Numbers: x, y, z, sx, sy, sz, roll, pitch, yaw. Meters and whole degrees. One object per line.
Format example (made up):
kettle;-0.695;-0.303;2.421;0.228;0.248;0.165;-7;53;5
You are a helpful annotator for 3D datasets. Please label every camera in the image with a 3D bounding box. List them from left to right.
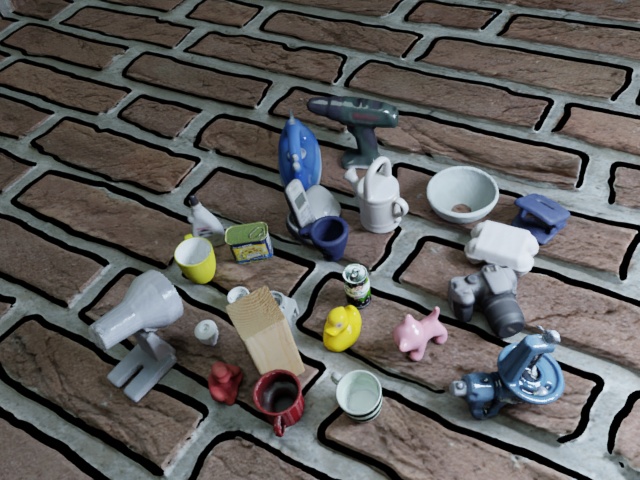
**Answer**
camera;0.348;0.127;1.168;0.143;0.101;0.136;-14;50;-1

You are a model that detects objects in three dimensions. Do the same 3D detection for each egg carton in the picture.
egg carton;0.401;0.018;1.269;0.150;0.069;0.107;16;55;22

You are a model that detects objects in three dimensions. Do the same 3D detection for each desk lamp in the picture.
desk lamp;-0.366;0.191;1.170;0.117;0.214;0.203;26;60;28

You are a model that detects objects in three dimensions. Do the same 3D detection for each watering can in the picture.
watering can;0.129;-0.115;1.346;0.172;0.194;0.101;10;53;18

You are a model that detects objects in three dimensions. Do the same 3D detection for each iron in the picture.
iron;-0.059;-0.217;1.500;0.118;0.142;0.258;-9;50;3

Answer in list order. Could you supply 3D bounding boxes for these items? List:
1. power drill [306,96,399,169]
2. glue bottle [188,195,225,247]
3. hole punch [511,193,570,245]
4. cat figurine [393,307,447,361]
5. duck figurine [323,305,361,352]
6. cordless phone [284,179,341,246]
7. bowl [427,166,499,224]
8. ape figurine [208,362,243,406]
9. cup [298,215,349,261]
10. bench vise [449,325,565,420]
power drill;0.090;-0.283;1.483;0.229;0.209;0.075;-1;51;10
glue bottle;-0.284;-0.047;1.378;0.078;0.173;0.037;-14;50;-1
hole punch;0.502;-0.063;1.304;0.101;0.091;0.108;-37;54;-20
cat figurine;0.194;0.181;1.140;0.128;0.118;0.067;-35;53;-18
duck figurine;0.043;0.171;1.196;0.077;0.086;0.105;22;58;26
cordless phone;-0.024;-0.091;1.360;0.094;0.185;0.148;19;57;24
bowl;0.338;-0.095;1.370;0.167;0.075;0.167;-5;50;6
ape figurine;-0.194;0.277;1.147;0.078;0.092;0.076;-34;53;-17
cup;0.012;0.005;1.333;0.117;0.095;0.091;1;51;11
bench vise;0.339;0.240;0.997;0.207;0.220;0.121;-25;51;-11
